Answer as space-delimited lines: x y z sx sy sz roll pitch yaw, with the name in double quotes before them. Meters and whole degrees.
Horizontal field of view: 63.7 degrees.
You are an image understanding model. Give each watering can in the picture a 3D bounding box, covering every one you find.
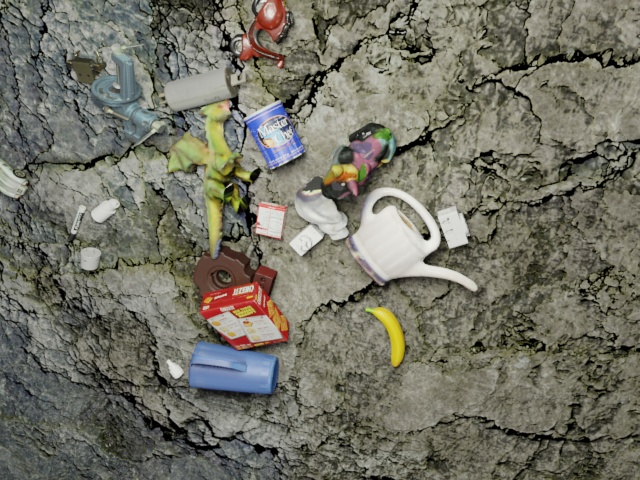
"watering can" 0.212 0.036 1.287 0.222 0.105 0.348 -39 87 21

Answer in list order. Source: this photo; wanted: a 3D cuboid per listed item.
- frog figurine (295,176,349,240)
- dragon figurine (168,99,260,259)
"frog figurine" 0.004 -0.066 1.305 0.138 0.124 0.156 15 126 42
"dragon figurine" -0.301 -0.171 1.357 0.244 0.123 0.404 32 110 19
